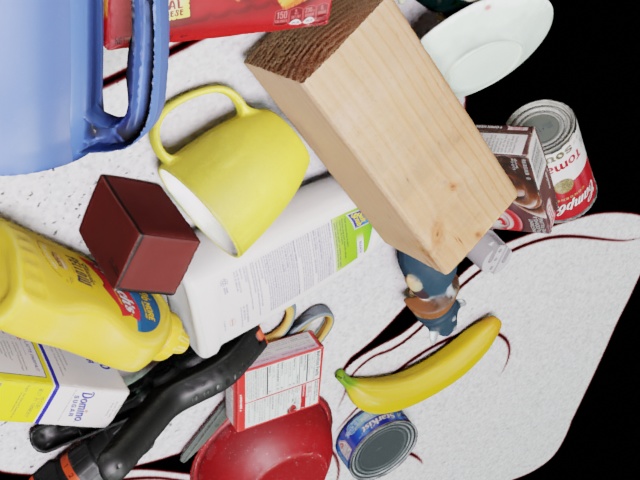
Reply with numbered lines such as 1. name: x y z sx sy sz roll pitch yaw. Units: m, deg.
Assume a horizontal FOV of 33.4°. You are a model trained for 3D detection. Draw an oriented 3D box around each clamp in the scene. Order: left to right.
1. clamp: -0.135 0.126 0.885 0.209 0.165 0.036 -35 109 -36

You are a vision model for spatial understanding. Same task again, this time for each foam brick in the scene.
1. foam brick: -0.134 -0.003 0.783 0.051 0.078 0.053 6 122 -41

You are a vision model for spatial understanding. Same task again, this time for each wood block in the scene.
1. wood block: 0.050 -0.082 0.796 0.090 0.091 0.206 -47 125 -10

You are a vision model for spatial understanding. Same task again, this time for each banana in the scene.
1. banana: 0.106 0.137 1.107 0.197 0.037 0.070 -18 136 -23

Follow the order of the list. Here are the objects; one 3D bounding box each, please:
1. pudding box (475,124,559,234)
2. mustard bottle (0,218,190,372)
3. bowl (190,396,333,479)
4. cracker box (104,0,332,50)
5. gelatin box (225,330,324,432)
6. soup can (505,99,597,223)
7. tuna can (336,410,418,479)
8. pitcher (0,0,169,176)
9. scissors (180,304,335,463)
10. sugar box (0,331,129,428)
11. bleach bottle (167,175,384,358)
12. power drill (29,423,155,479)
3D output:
1. pudding box: 0.155 -0.054 0.941 0.039 0.090 0.113 -66 147 -31
2. mustard bottle: -0.168 0.051 0.790 0.058 0.096 0.191 -49 138 10
3. bowl: -0.045 0.227 1.060 0.161 0.055 0.162 -20 135 -21
4. cracker box: -0.061 -0.231 0.647 0.163 0.072 0.214 -12 130 -29
5. gelatin box: -0.042 0.127 0.971 0.089 0.030 0.073 -16 130 -24
6. soup can: 0.213 -0.072 0.984 0.068 0.069 0.102 -37 137 -4
7. tuna can: 0.060 0.216 1.143 0.086 0.034 0.086 -20 134 -22
8. pitcher: -0.168 -0.163 0.579 0.149 0.145 0.243 -8 126 -28
9. scissors: -0.073 0.122 0.980 0.202 0.016 0.096 -40 136 -1
10. sugar box: -0.235 0.088 0.776 0.175 0.093 0.048 17 115 -43
11. bleach bottle: -0.006 0.001 0.893 0.250 0.068 0.102 -25 137 -20
12. power drill: -0.183 0.247 0.977 0.184 0.057 0.187 -39 136 4
